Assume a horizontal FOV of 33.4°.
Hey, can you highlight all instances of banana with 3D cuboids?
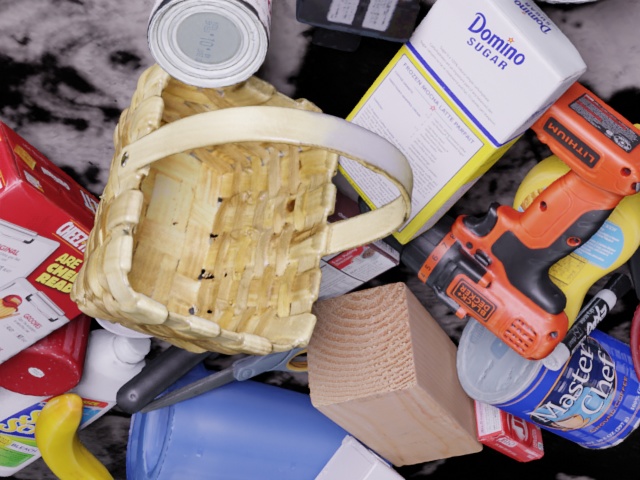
[{"bbox_3d":[-0.226,0.189,0.983,0.069,0.037,0.198,-5,145,4],"label":"banana"}]

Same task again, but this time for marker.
[{"bbox_3d":[0.221,0.064,0.875,0.020,0.121,0.020,31,142,28],"label":"marker"}]

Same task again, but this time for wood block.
[{"bbox_3d":[0.067,0.123,0.924,0.090,0.091,0.206,-15,151,17],"label":"wood block"}]

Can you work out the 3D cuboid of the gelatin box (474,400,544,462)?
[{"bbox_3d":[0.173,0.154,0.990,0.030,0.089,0.073,-25,140,31],"label":"gelatin box"}]

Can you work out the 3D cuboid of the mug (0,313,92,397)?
[{"bbox_3d":[-0.245,0.085,0.913,0.093,0.081,0.117,25,135,-28],"label":"mug"}]

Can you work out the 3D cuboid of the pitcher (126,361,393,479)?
[{"bbox_3d":[-0.060,0.210,1.029,0.242,0.145,0.149,15,140,-23],"label":"pitcher"}]

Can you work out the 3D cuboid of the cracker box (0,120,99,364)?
[{"bbox_3d":[-0.264,0.026,0.777,0.214,0.072,0.164,-32,149,6],"label":"cracker box"}]

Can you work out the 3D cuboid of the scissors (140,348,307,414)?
[{"bbox_3d":[-0.057,0.098,0.929,0.201,0.016,0.096,-10,134,-24],"label":"scissors"}]

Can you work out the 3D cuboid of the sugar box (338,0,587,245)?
[{"bbox_3d":[0.082,-0.085,0.692,0.093,0.048,0.176,51,132,9],"label":"sugar box"}]

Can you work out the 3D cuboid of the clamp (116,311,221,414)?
[{"bbox_3d":[-0.098,0.084,0.888,0.171,0.120,0.039,-40,97,12],"label":"clamp"}]

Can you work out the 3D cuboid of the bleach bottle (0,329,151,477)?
[{"bbox_3d":[-0.255,0.144,1.005,0.251,0.068,0.102,-33,132,32],"label":"bleach bottle"}]

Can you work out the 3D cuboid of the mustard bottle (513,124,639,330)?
[{"bbox_3d":[0.185,-0.009,0.796,0.096,0.058,0.192,34,127,4],"label":"mustard bottle"}]

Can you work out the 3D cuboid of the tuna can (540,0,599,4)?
[{"bbox_3d":[0.142,-0.170,0.586,0.086,0.086,0.033,-8,140,10],"label":"tuna can"}]

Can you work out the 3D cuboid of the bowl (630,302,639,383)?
[{"bbox_3d":[0.348,0.087,0.896,0.162,0.162,0.055,-29,174,31],"label":"bowl"}]

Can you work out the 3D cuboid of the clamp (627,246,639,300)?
[{"bbox_3d":[0.304,-0.023,0.814,0.164,0.036,0.210,5,138,-5],"label":"clamp"}]

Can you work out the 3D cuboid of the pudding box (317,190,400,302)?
[{"bbox_3d":[-0.005,0.001,0.842,0.113,0.039,0.090,32,133,-31],"label":"pudding box"}]

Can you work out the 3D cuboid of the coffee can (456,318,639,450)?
[{"bbox_3d":[0.205,0.114,0.934,0.140,0.103,0.103,26,135,-30],"label":"coffee can"}]

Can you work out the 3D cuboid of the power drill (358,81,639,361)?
[{"bbox_3d":[0.131,-0.028,0.751,0.184,0.057,0.188,39,129,11],"label":"power drill"}]

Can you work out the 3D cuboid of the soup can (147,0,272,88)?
[{"bbox_3d":[-0.060,-0.144,0.604,0.068,0.102,0.068,0,139,0],"label":"soup can"}]
